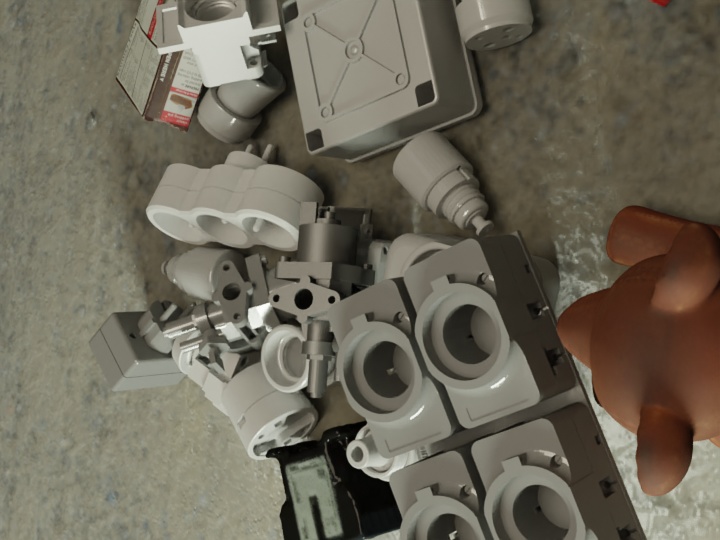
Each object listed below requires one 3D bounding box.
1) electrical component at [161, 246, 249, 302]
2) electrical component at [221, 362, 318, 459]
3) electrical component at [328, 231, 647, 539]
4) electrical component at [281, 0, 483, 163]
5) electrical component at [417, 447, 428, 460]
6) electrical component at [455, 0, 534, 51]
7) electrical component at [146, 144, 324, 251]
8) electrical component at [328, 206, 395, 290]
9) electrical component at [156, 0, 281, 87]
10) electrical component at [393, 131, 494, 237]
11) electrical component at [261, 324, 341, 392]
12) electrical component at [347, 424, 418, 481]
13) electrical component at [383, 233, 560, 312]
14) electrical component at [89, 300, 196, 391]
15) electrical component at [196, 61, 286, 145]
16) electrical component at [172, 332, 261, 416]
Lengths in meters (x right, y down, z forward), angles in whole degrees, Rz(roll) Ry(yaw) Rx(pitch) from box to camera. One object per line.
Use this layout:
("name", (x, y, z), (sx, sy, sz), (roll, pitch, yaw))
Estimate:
("electrical component", (-0.118, 0.002, 0.800), (0.078, 0.040, 0.040), (7, 94, 39))
("electrical component", (-0.064, 0.096, 0.750), (0.055, 0.055, 0.047), (-53, 57, 26))
("electrical component", (0.064, 0.086, 0.574), (0.105, 0.060, 0.186), (-27, 80, 32))
("electrical component", (0.013, -0.136, 0.687), (0.109, 0.056, 0.108), (-17, 79, 37))
("electrical component", (0.080, 0.102, 0.638), (0.100, 0.048, 0.099), (-20, 79, 37))
("electrical component", (0.077, -0.165, 0.643), (0.045, 0.045, 0.055), (-17, 80, 37))
("electrical component", (-0.084, -0.059, 0.767), (0.138, 0.052, 0.073), (5, 62, 36))
("electrical component", (0.000, 0.000, 0.707), (0.064, 0.042, 0.081), (8, 96, 34))
("electrical component", (-0.092, -0.158, 0.714), (0.081, 0.063, 0.042), (-10, 55, 3))
("electrical component", (0.054, -0.051, 0.664), (0.078, 0.040, 0.040), (51, 119, 27))
("electrical component", (-0.032, 0.058, 0.722), (0.045, 0.055, 0.045), (0, 90, 38))
("electrical component", (0.017, 0.112, 0.679), (0.043, 0.062, 0.043), (0, 90, 38))
("electrical component", (0.063, 0.011, 0.645), (0.095, 0.059, 0.053), (16, 100, 37))
("electrical component", (-0.152, 0.049, 0.811), (0.076, 0.066, 0.047), (-46, 63, 29))
("electrical component", (-0.086, -0.124, 0.772), (0.055, 0.045, 0.045), (-49, 62, 28))
("electrical component", (-0.104, 0.064, 0.786), (0.055, 0.048, 0.066), (33, 110, 26))
